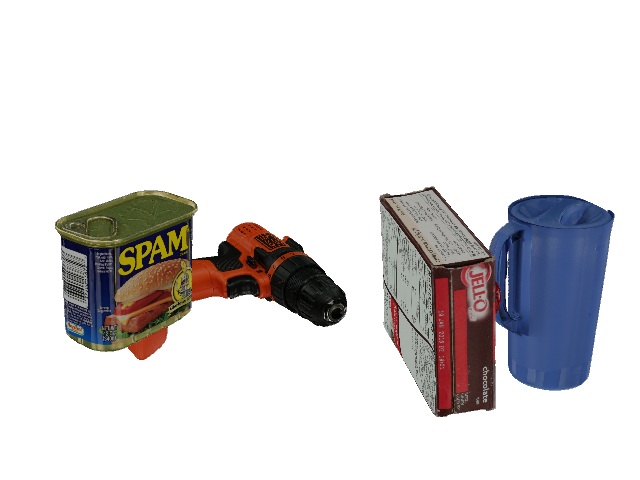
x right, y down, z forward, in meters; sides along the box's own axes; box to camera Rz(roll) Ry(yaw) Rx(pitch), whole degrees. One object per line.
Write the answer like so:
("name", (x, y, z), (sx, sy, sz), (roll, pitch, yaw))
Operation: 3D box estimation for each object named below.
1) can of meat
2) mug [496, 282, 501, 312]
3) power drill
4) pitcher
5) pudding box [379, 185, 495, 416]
("can of meat", (-0.134, 0.020, 0.748), (0.058, 0.084, 0.101), (17, 26, 31))
("mug", (0.139, 0.059, 1.169), (0.117, 0.081, 0.093), (9, 25, 12))
("power drill", (-0.090, 0.048, 0.957), (0.187, 0.057, 0.185), (-14, 25, -27))
("pitcher", (0.297, 0.071, 1.396), (0.149, 0.243, 0.144), (5, 21, 14))
("pudding box", (0.064, 0.031, 0.595), (0.039, 0.090, 0.113), (-8, 23, -11))
